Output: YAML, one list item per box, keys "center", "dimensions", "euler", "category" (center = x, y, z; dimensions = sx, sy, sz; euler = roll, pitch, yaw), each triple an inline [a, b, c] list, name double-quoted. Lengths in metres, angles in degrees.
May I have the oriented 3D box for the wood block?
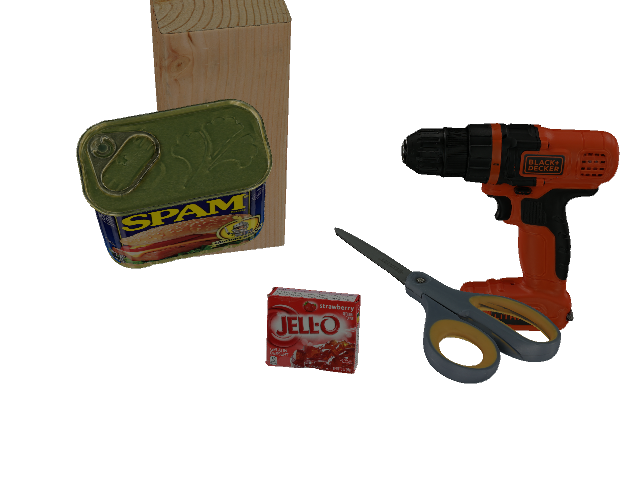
- center: [-0.076, -0.094, 0.805]
  dimensions: [0.090, 0.206, 0.090]
  euler: [-7, 44, -11]
  category: "wood block"

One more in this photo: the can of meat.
- center: [-0.080, -0.029, 0.605]
  dimensions: [0.102, 0.057, 0.084]
  euler: [-12, -22, -9]
  category: "can of meat"

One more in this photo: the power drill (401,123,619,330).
- center: [0.160, -0.013, 0.940]
  dimensions: [0.184, 0.188, 0.057]
  euler: [2, 27, 3]
  category: "power drill"

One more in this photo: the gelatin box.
- center: [-0.007, 0.087, 1.030]
  dimensions: [0.089, 0.073, 0.030]
  euler: [5, 15, 10]
  category: "gelatin box"

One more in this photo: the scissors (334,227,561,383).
- center: [0.063, 0.042, 0.722]
  dimensions: [0.202, 0.016, 0.096]
  euler: [22, 38, 32]
  category: "scissors"
